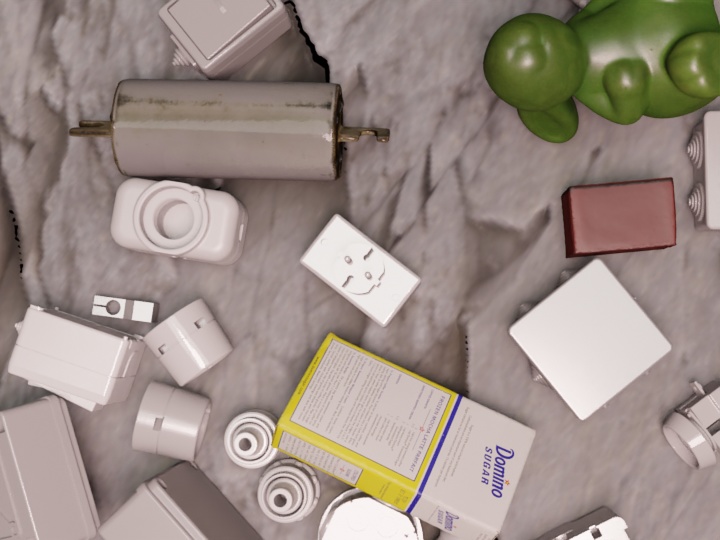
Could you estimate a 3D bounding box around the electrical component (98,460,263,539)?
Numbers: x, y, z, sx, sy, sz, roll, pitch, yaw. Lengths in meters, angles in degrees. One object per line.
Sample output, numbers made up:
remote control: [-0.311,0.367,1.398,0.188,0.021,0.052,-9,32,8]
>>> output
electrical component: [-0.124,0.201,0.788,0.056,0.109,0.108,-43,85,2]

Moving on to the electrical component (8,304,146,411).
electrical component: [-0.223,0.066,0.825,0.096,0.061,0.061,18,87,4]

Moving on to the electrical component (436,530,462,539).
electrical component: [0.069,0.218,0.812,0.040,0.040,0.046,41,95,5]

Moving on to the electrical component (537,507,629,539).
electrical component: [0.160,0.219,0.797,0.089,0.055,0.050,-27,85,1]

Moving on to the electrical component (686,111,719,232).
electrical component: [0.300,-0.072,0.813,0.100,0.048,0.099,0,86,3]

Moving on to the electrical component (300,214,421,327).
electrical component: [0.000,0.000,0.810,0.083,0.075,0.047,38,89,5]

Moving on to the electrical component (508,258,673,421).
electrical component: [0.170,0.052,0.811,0.100,0.048,0.099,-39,85,0]

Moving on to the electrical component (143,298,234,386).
electrical component: [-0.130,0.056,0.825,0.055,0.055,0.047,-35,89,0]

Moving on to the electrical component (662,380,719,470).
electrical component: [0.262,0.117,0.805,0.055,0.048,0.066,-35,85,-7]

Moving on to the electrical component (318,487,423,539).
electrical component: [0.007,0.205,0.809,0.080,0.051,0.080,0,86,3]

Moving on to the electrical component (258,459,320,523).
electrical component: [-0.056,0.169,0.809,0.048,0.062,0.048,0,86,3]

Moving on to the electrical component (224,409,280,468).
electrical component: [-0.082,0.129,0.813,0.043,0.062,0.043,0,87,3]

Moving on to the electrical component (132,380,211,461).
electrical component: [-0.143,0.116,0.822,0.047,0.055,0.055,14,87,0]

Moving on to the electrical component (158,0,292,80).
electrical component: [-0.110,-0.192,0.836,0.096,0.061,0.061,-39,86,0]

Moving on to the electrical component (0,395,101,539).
electrical component: [-0.257,0.159,0.798,0.109,0.056,0.108,-21,85,39]

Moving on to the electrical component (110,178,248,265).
electrical component: [-0.139,-0.037,0.828,0.095,0.059,0.053,9,87,4]

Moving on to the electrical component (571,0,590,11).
electrical component: [0.173,-0.230,0.833,0.048,0.048,0.062,-45,78,-1]
